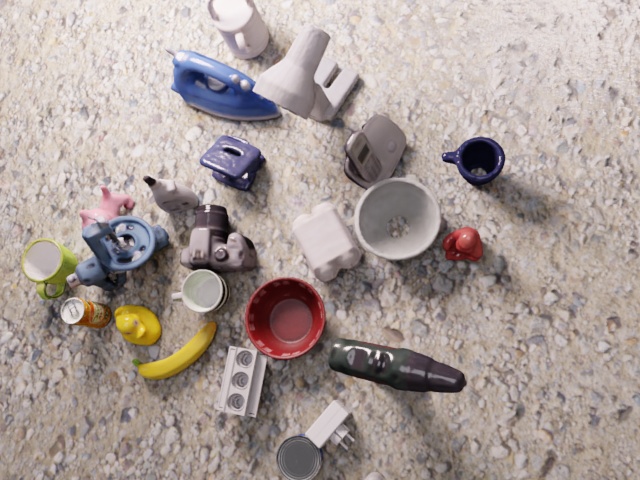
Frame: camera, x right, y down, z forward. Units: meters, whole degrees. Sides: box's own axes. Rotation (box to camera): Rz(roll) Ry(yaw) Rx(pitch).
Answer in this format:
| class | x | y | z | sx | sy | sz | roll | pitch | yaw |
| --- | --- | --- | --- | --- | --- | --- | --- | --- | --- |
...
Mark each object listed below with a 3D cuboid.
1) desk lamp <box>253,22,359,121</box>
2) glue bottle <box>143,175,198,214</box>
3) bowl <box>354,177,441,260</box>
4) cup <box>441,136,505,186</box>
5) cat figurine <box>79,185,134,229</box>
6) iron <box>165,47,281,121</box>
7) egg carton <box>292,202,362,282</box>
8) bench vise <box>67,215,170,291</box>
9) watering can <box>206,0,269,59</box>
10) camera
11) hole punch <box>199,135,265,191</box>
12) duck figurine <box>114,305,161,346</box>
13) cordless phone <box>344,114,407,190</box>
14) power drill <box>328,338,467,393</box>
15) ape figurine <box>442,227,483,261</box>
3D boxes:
| class | x | y | z | sx | sy | sz | roll | pitch | yaw |
| --- | --- | --- | --- | --- | --- | --- | --- | --- | --- |
| desk lamp | -0.027 | -0.324 | 1.159 | 0.117 | 0.214 | 0.203 | 31 | 84 | 16 |
| glue bottle | -0.317 | -0.100 | 1.178 | 0.078 | 0.173 | 0.037 | -14 | 74 | 7 |
| bowl | 0.154 | -0.034 | 1.129 | 0.167 | 0.075 | 0.167 | -2 | 76 | 10 |
| cup | 0.296 | -0.144 | 1.119 | 0.117 | 0.095 | 0.092 | 7 | 78 | 12 |
| cat figurine | -0.465 | -0.054 | 1.223 | 0.067 | 0.118 | 0.128 | 6 | 78 | 12 |
| iron | -0.211 | -0.342 | 1.235 | 0.257 | 0.141 | 0.119 | 23 | 82 | 15 |
| egg carton | 0.011 | 0.004 | 1.148 | 0.107 | 0.069 | 0.150 | -30 | 73 | 2 |
| bench vise | -0.420 | 0.031 | 1.141 | 0.121 | 0.220 | 0.207 | 37 | 85 | 17 |
| watering can | -0.188 | -0.493 | 1.240 | 0.101 | 0.194 | 0.172 | -38 | 73 | 0 |
| camera | -0.212 | -0.005 | 1.174 | 0.143 | 0.101 | 0.137 | -2 | 76 | 10 |
| hole punch | -0.187 | -0.173 | 1.216 | 0.108 | 0.091 | 0.101 | 23 | 82 | 15 |
| duck figurine | -0.385 | 0.171 | 1.171 | 0.104 | 0.086 | 0.077 | 34 | 85 | 16 |
| cordless phone | 0.102 | -0.187 | 1.118 | 0.094 | 0.185 | 0.148 | 24 | 82 | 15 |
| power drill | 0.135 | 0.223 | 1.000 | 0.229 | 0.208 | 0.076 | 9 | 78 | 13 |
| ape figurine | 0.276 | 0.006 | 1.088 | 0.077 | 0.092 | 0.076 | 39 | 86 | 17 |
